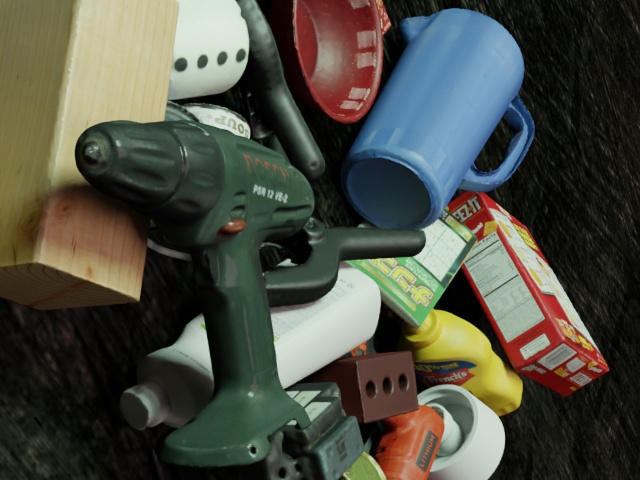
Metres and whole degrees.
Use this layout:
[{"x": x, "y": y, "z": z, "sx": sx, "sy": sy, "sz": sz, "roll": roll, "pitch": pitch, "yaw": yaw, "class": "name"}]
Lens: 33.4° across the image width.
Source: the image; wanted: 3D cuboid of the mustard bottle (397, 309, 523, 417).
[{"x": 0.134, "y": 0.123, "z": 1.108, "sx": 0.191, "sy": 0.096, "sz": 0.058, "roll": 48, "pitch": 47, "yaw": -44, "class": "mustard bottle"}]

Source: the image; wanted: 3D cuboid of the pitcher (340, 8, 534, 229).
[{"x": 0.122, "y": -0.115, "z": 1.093, "sx": 0.242, "sy": 0.149, "sz": 0.145, "roll": -58, "pitch": 146, "yaw": -40, "class": "pitcher"}]

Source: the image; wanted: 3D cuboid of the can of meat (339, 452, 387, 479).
[{"x": 0.001, "y": 0.209, "z": 0.876, "sx": 0.102, "sy": 0.084, "sz": 0.057, "roll": 43, "pitch": 15, "yaw": -46, "class": "can of meat"}]

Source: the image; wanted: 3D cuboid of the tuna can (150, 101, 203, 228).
[{"x": -0.116, "y": -0.053, "z": 0.742, "sx": 0.034, "sy": 0.086, "sz": 0.086, "roll": 112, "pitch": -13, "yaw": -68, "class": "tuna can"}]

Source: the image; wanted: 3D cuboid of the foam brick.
[{"x": 0.037, "y": 0.123, "z": 0.892, "sx": 0.078, "sy": 0.051, "sz": 0.053, "roll": -3, "pitch": 85, "yaw": -49, "class": "foam brick"}]

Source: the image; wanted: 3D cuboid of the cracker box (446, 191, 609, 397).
[{"x": 0.227, "y": 0.061, "z": 1.213, "sx": 0.164, "sy": 0.072, "sz": 0.214, "roll": 30, "pitch": 30, "yaw": -54, "class": "cracker box"}]

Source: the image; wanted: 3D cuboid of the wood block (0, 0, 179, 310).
[{"x": -0.159, "y": -0.068, "z": 0.669, "sx": 0.090, "sy": 0.091, "sz": 0.206, "roll": 29, "pitch": 61, "yaw": -53, "class": "wood block"}]

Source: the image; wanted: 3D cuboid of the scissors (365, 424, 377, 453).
[{"x": 0.025, "y": 0.266, "z": 0.983, "sx": 0.201, "sy": 0.016, "sz": 0.096, "roll": -44, "pitch": 120, "yaw": -51, "class": "scissors"}]

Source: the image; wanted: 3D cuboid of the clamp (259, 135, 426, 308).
[{"x": -0.006, "y": 0.001, "z": 0.861, "sx": 0.164, "sy": 0.036, "sz": 0.209, "roll": 31, "pitch": 37, "yaw": 2, "class": "clamp"}]

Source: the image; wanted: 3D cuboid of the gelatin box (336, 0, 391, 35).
[{"x": 0.035, "y": -0.227, "z": 1.069, "sx": 0.089, "sy": 0.030, "sz": 0.073, "roll": -56, "pitch": 131, "yaw": -47, "class": "gelatin box"}]

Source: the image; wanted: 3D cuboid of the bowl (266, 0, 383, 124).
[{"x": -0.002, "y": -0.184, "z": 0.972, "sx": 0.161, "sy": 0.055, "sz": 0.162, "roll": 5, "pitch": 84, "yaw": -58, "class": "bowl"}]

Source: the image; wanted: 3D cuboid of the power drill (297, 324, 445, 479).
[{"x": 0.038, "y": 0.154, "z": 0.971, "sx": 0.187, "sy": 0.057, "sz": 0.184, "roll": 58, "pitch": 42, "yaw": -27, "class": "power drill"}]

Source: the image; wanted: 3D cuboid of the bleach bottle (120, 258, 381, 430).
[{"x": -0.059, "y": 0.079, "z": 0.818, "sx": 0.250, "sy": 0.103, "sz": 0.068, "roll": -24, "pitch": 128, "yaw": -50, "class": "bleach bottle"}]

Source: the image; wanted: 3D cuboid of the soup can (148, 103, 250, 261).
[{"x": -0.091, "y": -0.042, "z": 0.798, "sx": 0.068, "sy": 0.069, "sz": 0.102, "roll": 34, "pitch": 56, "yaw": -51, "class": "soup can"}]

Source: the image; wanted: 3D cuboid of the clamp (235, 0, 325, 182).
[{"x": -0.044, "y": -0.126, "z": 0.834, "sx": 0.039, "sy": 0.120, "sz": 0.171, "roll": -34, "pitch": 133, "yaw": -15, "class": "clamp"}]
